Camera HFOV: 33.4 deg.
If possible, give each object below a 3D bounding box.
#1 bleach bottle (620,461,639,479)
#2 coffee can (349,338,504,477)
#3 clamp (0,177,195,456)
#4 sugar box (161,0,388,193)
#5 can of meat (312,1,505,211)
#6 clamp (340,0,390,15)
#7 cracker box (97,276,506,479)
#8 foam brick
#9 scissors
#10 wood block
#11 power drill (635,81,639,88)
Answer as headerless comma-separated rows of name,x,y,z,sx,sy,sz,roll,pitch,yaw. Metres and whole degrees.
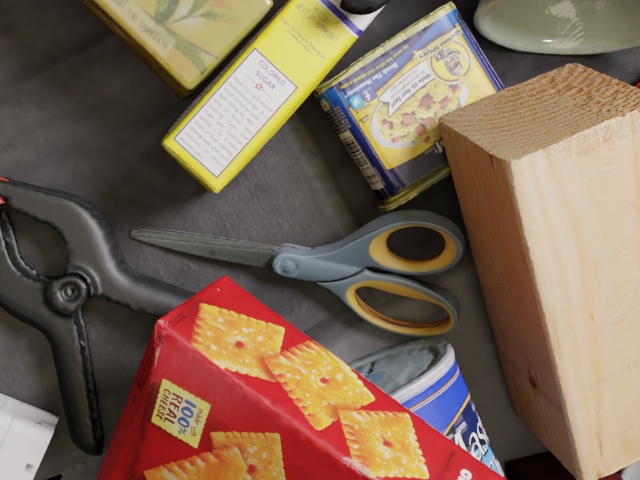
bleach bottle,0.299,0.212,0.680,0.250,0.068,0.102,42,68,-14
coffee can,0.055,0.142,0.621,0.102,0.103,0.140,-24,97,-6
clamp,-0.130,0.027,0.618,0.120,0.039,0.171,-32,98,-6
sugar box,-0.016,-0.104,0.599,0.048,0.093,0.176,44,87,-9
can of meat,0.057,-0.079,0.630,0.102,0.057,0.084,-33,96,-5
clamp,0.087,-0.202,0.549,0.210,0.036,0.164,-5,88,-9
cracker box,-0.011,0.147,0.554,0.214,0.072,0.164,36,125,15
foam brick,0.151,0.164,0.649,0.051,0.078,0.053,-13,95,-6
scissors,-0.004,0.001,0.623,0.201,0.016,0.096,22,125,-7
wood block,0.145,0.019,0.599,0.090,0.091,0.206,-23,116,-9
power drill,0.248,-0.018,0.642,0.184,0.057,0.187,-43,101,-25
